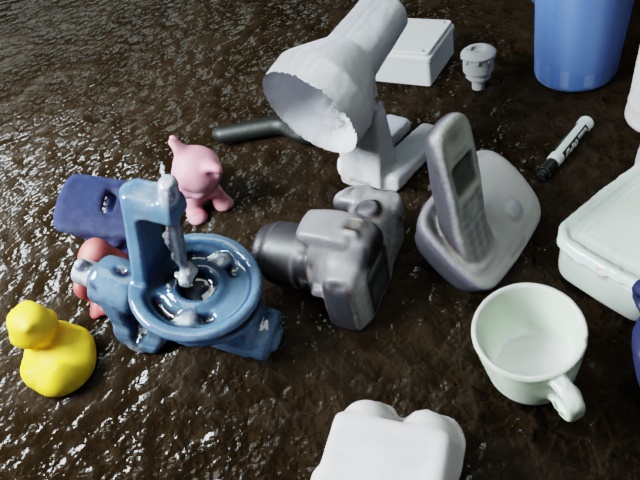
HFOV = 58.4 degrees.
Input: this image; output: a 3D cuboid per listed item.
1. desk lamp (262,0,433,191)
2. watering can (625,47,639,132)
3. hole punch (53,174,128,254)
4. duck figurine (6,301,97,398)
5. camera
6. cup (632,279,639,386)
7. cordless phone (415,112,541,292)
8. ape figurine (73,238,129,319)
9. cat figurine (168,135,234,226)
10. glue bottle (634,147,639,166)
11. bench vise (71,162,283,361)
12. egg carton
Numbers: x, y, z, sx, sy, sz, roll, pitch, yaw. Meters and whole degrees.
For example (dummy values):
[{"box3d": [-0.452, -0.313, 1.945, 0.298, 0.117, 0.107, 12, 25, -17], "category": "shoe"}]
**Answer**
[{"box3d": [0.047, -0.159, 0.665, 0.117, 0.214, 0.203, 24, 56, 33], "category": "desk lamp"}, {"box3d": [0.415, -0.214, 0.635, 0.101, 0.194, 0.172, -20, 44, -5], "category": "watering can"}, {"box3d": [-0.260, -0.033, 0.708, 0.101, 0.091, 0.108, -12, 44, 3], "category": "hole punch"}, {"box3d": [-0.280, 0.103, 0.581, 0.078, 0.086, 0.104, -34, 47, -19], "category": "duck figurine"}, {"box3d": [0.005, 0.002, 0.595, 0.136, 0.101, 0.143, 9, 49, 23], "category": "camera"}, {"box3d": [0.271, 0.094, 0.434, 0.091, 0.095, 0.117, -19, 44, -4], "category": "cup"}, {"box3d": [0.152, -0.055, 0.552, 0.093, 0.185, 0.148, 21, 54, 31], "category": "cordless phone"}, {"box3d": [-0.236, 0.036, 0.632, 0.077, 0.092, 0.076, 14, 51, 27], "category": "ape figurine"}, {"box3d": [-0.158, -0.087, 0.716, 0.067, 0.118, 0.127, -28, 45, -13], "category": "cat figurine"}, {"box3d": [0.364, -0.116, 0.565, 0.037, 0.173, 0.077, -35, 47, -20], "category": "glue bottle"}, {"box3d": [-0.153, 0.033, 0.519, 0.207, 0.220, 0.121, -8, 44, 8], "category": "bench vise"}, {"box3d": [0.045, 0.190, 0.416, 0.107, 0.069, 0.150, 5, 47, 19], "category": "egg carton"}]
